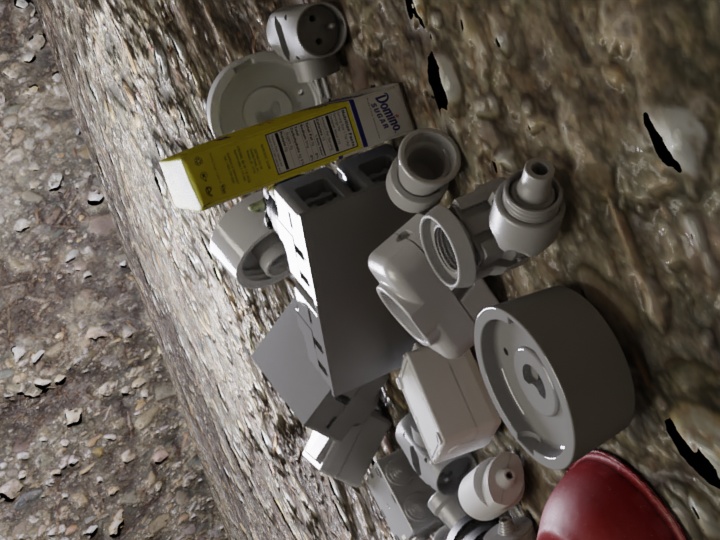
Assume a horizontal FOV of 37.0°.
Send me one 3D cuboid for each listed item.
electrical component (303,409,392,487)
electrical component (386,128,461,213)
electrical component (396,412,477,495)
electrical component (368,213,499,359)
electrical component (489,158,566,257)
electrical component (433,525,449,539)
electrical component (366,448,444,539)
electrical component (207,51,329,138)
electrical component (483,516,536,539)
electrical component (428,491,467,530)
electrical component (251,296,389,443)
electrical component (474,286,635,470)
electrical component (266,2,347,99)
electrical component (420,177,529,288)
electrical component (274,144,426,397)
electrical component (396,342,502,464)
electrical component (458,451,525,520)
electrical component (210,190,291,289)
[{"bbox_3d":[-0.015,0.177,1.174,0.061,0.096,0.062,28,177,-23],"label":"electrical component"},{"bbox_3d":[0.044,-0.070,0.769,0.045,0.045,0.055,63,163,13],"label":"electrical component"},{"bbox_3d":[0.067,0.151,0.977,0.077,0.043,0.079,45,152,50],"label":"electrical component"},{"bbox_3d":[0.052,0.015,0.779,0.095,0.059,0.054,53,171,-23],"label":"electrical component"},{"bbox_3d":[0.101,-0.040,0.639,0.043,0.043,0.062,57,159,29],"label":"electrical component"},{"bbox_3d":[0.097,0.279,1.043,0.066,0.048,0.055,42,158,54],"label":"electrical component"},{"bbox_3d":[0.049,0.237,1.124,0.099,0.048,0.099,61,162,19],"label":"electrical component"},{"bbox_3d":[-0.087,-0.144,0.970,0.060,0.108,0.108,-142,33,-68],"label":"electrical component"},{"bbox_3d":[0.131,0.242,0.900,0.043,0.043,0.081,25,135,65],"label":"electrical component"},{"bbox_3d":[0.092,0.225,1.002,0.046,0.040,0.040,50,157,28],"label":"electrical component"},{"bbox_3d":[-0.043,0.105,1.152,0.062,0.089,0.150,33,-175,-36],"label":"electrical component"},{"bbox_3d":[0.125,0.062,0.666,0.108,0.060,0.108,55,159,34],"label":"electrical component"},{"bbox_3d":[-0.039,-0.179,0.884,0.077,0.043,0.079,25,135,65],"label":"electrical component"},{"bbox_3d":[0.077,-0.022,0.712,0.058,0.057,0.078,62,162,17],"label":"electrical component"},{"bbox_3d":[0.000,0.000,0.884,0.060,0.105,0.186,48,154,47],"label":"electrical component"},{"bbox_3d":[0.072,0.099,0.878,0.061,0.061,0.096,99,151,-63],"label":"electrical component"},{"bbox_3d":[0.111,0.176,0.877,0.043,0.043,0.081,62,162,16],"label":"electrical component"},{"bbox_3d":[-0.098,-0.027,1.147,0.060,0.108,0.108,51,157,28],"label":"electrical component"}]
